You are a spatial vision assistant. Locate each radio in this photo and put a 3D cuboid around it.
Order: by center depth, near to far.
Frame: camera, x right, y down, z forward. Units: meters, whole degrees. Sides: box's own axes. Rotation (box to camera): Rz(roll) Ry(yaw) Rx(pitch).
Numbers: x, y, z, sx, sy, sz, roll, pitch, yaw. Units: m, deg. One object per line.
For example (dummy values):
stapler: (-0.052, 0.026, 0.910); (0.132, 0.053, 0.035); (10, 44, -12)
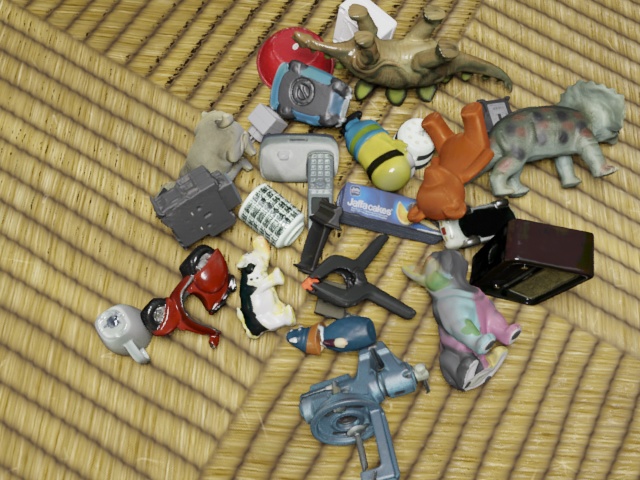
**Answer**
radio: (0.341, 0.043, 0.896); (0.131, 0.229, 0.073); (12, 71, 2)

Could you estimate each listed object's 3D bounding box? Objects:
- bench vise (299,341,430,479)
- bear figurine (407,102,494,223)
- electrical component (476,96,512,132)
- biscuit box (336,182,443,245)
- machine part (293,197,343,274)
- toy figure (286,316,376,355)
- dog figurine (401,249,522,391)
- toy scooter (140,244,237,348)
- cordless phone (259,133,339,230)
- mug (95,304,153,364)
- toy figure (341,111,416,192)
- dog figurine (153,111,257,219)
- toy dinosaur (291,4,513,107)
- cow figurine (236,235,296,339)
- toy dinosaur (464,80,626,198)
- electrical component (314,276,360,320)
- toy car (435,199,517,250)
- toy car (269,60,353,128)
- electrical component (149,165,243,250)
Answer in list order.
bench vise: (0.081, 0.282, 0.837); (0.224, 0.128, 0.241); (-11, 39, 0)
bear figurine: (0.212, -0.125, 0.915); (0.196, 0.120, 0.131); (-49, 120, -33)
electrical component: (0.352, -0.222, 1.071); (0.075, 0.047, 0.119); (-5, 72, -5)
biscuit box: (0.130, -0.047, 0.980); (0.203, 0.063, 0.059); (13, 72, -9)
machine part: (-0.002, -0.003, 0.954); (0.039, 0.084, 0.138); (16, 100, -35)
toy figure: (0.015, 0.164, 0.905); (0.155, 0.064, 0.058); (-13, 77, 23)
dog figurine: (0.226, 0.125, 0.930); (0.108, 0.191, 0.219); (-10, 43, -30)
toy scooter: (-0.202, 0.105, 0.915); (0.135, 0.075, 0.184); (42, 60, -14)
cordless phone: (-0.039, -0.104, 0.997); (0.147, 0.089, 0.184); (-1, 92, -5)
mug: (-0.320, 0.154, 0.876); (0.081, 0.107, 0.109); (-28, 75, -11)
toy figure: (0.102, -0.162, 0.999); (0.089, 0.082, 0.180); (-43, 62, 2)
dog figurine: (-0.215, -0.121, 0.939); (0.121, 0.172, 0.190); (33, 66, 17)
toy dinosaur: (0.178, -0.337, 1.013); (0.472, 0.198, 0.105); (5, 74, -9)
cow figurine: (-0.108, 0.081, 0.931); (0.098, 0.068, 0.167); (-19, 83, -2)
toy dinosaur: (0.404, -0.184, 1.005); (0.405, 0.131, 0.192); (-9, 82, -4)
electrical component: (0.026, 0.102, 0.950); (0.102, 0.045, 0.078); (10, 79, -1)
toy car: (0.292, -0.029, 0.975); (0.202, 0.056, 0.073); (-10, 81, -37)
toy car: (-0.006, -0.275, 1.026); (0.162, 0.103, 0.109); (20, 108, 17)
electrical component: (-0.202, -0.058, 0.910); (0.134, 0.114, 0.058); (-33, 56, -7)
